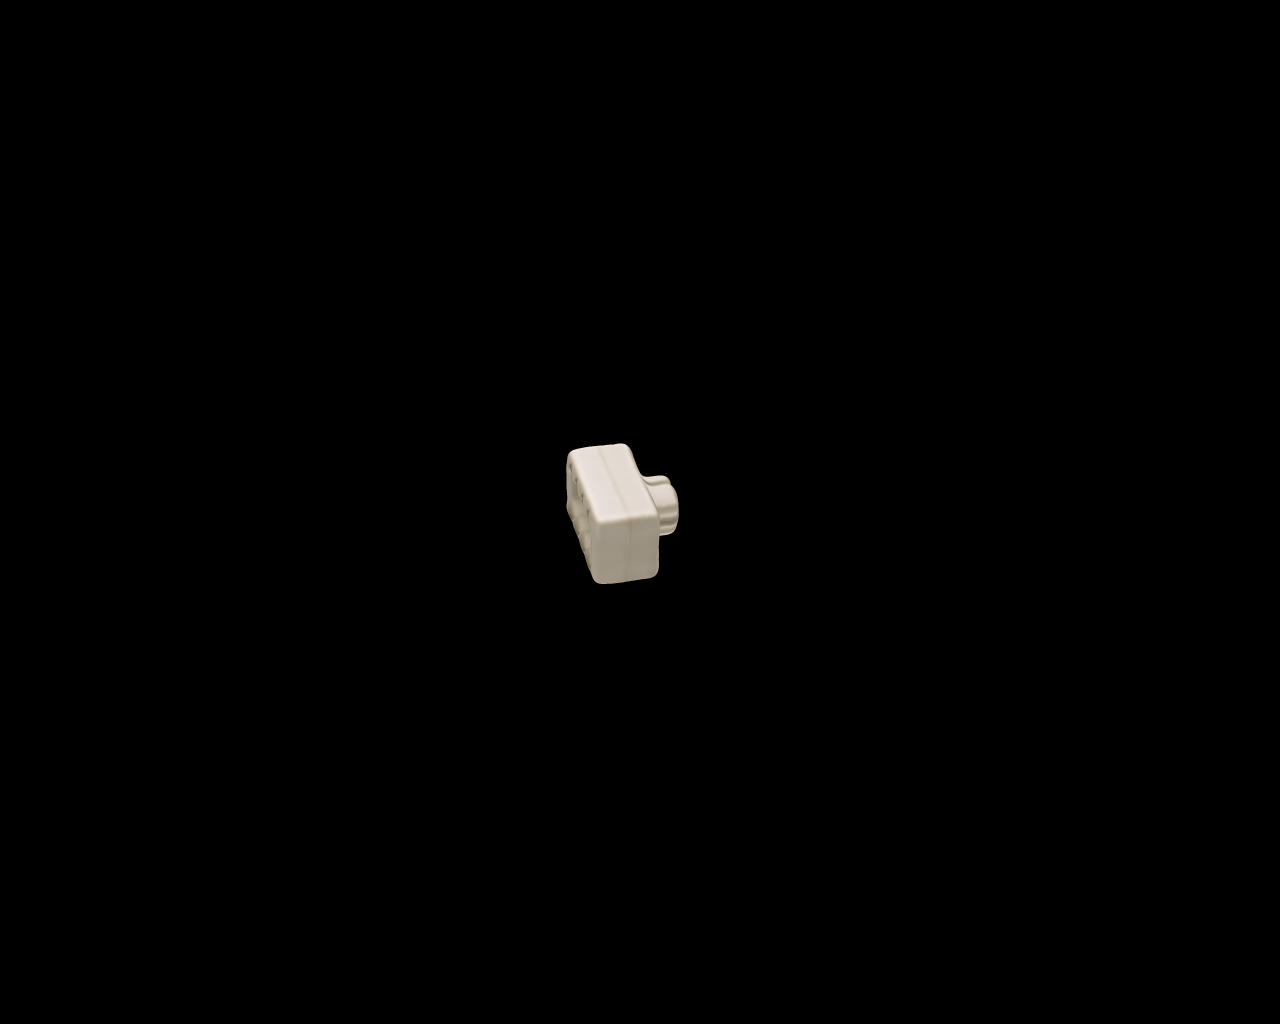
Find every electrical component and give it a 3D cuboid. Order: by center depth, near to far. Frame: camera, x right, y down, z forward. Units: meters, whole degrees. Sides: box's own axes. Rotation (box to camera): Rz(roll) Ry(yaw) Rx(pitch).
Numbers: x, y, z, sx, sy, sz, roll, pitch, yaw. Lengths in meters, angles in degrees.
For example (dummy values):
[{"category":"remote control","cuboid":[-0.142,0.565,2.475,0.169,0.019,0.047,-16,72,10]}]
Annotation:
[{"category":"electrical component","cuboid":[0.001,-0.003,0.650,0.076,0.047,0.083,-8,36,-11]}]
